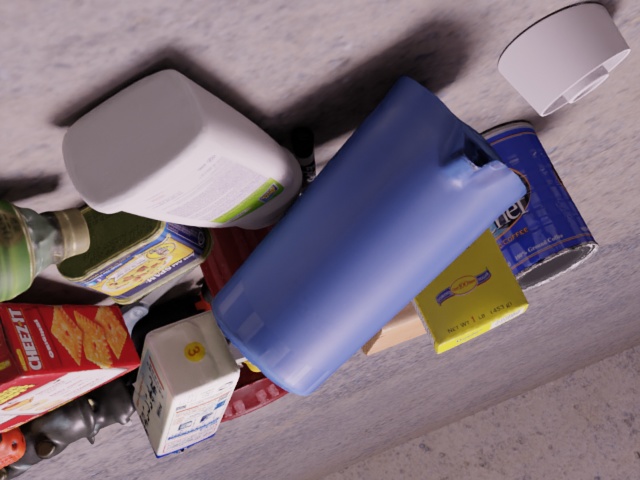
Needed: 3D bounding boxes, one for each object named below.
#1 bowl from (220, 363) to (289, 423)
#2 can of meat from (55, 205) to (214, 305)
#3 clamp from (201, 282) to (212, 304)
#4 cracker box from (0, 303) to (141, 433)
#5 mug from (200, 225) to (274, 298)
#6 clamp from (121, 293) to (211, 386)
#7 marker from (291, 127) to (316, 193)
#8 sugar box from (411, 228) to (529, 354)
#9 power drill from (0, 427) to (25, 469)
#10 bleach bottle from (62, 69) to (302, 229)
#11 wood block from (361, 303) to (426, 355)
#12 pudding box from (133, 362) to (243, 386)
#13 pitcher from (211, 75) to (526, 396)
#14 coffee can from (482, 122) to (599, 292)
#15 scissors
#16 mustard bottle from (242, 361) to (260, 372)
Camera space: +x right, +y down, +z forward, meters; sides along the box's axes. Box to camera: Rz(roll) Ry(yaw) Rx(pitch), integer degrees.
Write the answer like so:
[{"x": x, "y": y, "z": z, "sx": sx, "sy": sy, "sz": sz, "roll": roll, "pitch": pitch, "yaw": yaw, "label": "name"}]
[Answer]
[{"x": -0.103, "y": 0.189, "z": 1.418, "sx": 0.162, "sy": 0.055, "sz": 0.162, "roll": -23, "pitch": 162, "yaw": -8, "label": "bowl"}, {"x": -0.147, "y": 0.002, "z": 0.831, "sx": 0.102, "sy": 0.057, "sz": 0.083, "roll": -29, "pitch": 160, "yaw": 11, "label": "can of meat"}, {"x": -0.007, "y": 0.001, "z": 1.047, "sx": 0.164, "sy": 0.036, "sz": 0.210, "roll": -13, "pitch": 163, "yaw": -38, "label": "clamp"}, {"x": -0.275, "y": 0.114, "z": 0.911, "sx": 0.164, "sy": 0.072, "sz": 0.213, "roll": -26, "pitch": 169, "yaw": 12, "label": "cracker box"}, {"x": -0.054, "y": 0.015, "z": 0.948, "sx": 0.117, "sy": 0.081, "sz": 0.093, "roll": -28, "pitch": 162, "yaw": 12, "label": "mug"}, {"x": -0.179, "y": 0.109, "z": 1.121, "sx": 0.171, "sy": 0.039, "sz": 0.120, "roll": -25, "pitch": 163, "yaw": 13, "label": "clamp"}, {"x": -0.013, "y": -0.062, "z": 0.889, "sx": 0.020, "sy": 0.020, "sz": 0.121, "roll": -23, "pitch": 162, "yaw": -7, "label": "marker"}, {"x": 0.111, "y": 0.006, "z": 0.987, "sx": 0.093, "sy": 0.176, "sz": 0.048, "roll": -25, "pitch": 164, "yaw": -3, "label": "sugar box"}, {"x": -0.398, "y": 0.208, "z": 1.036, "sx": 0.184, "sy": 0.057, "sz": 0.187, "roll": -27, "pitch": 155, "yaw": -9, "label": "power drill"}, {"x": -0.079, "y": -0.046, "z": 0.779, "sx": 0.103, "sy": 0.068, "sz": 0.250, "roll": -31, "pitch": 164, "yaw": 10, "label": "bleach bottle"}, {"x": 0.137, "y": 0.057, "z": 1.309, "sx": 0.205, "sy": 0.090, "sz": 0.091, "roll": -18, "pitch": 160, "yaw": -20, "label": "wood block"}, {"x": -0.160, "y": 0.154, "z": 1.272, "sx": 0.113, "sy": 0.039, "sz": 0.090, "roll": -28, "pitch": 162, "yaw": 10, "label": "pudding box"}, {"x": 0.032, "y": 0.000, "z": 0.840, "sx": 0.243, "sy": 0.145, "sz": 0.149, "roll": -46, "pitch": 146, "yaw": 3, "label": "pitcher"}, {"x": 0.196, "y": -0.031, "z": 1.054, "sx": 0.102, "sy": 0.140, "sz": 0.103, "roll": -22, "pitch": 162, "yaw": -8, "label": "coffee can"}, {"x": -0.175, "y": 0.080, "z": 1.040, "sx": 0.202, "sy": 0.016, "sz": 0.096, "roll": -27, "pitch": 138, "yaw": 5, "label": "scissors"}, {"x": -0.041, "y": 0.126, "z": 1.318, "sx": 0.096, "sy": 0.058, "sz": 0.191, "roll": -37, "pitch": 159, "yaw": 31, "label": "mustard bottle"}]
